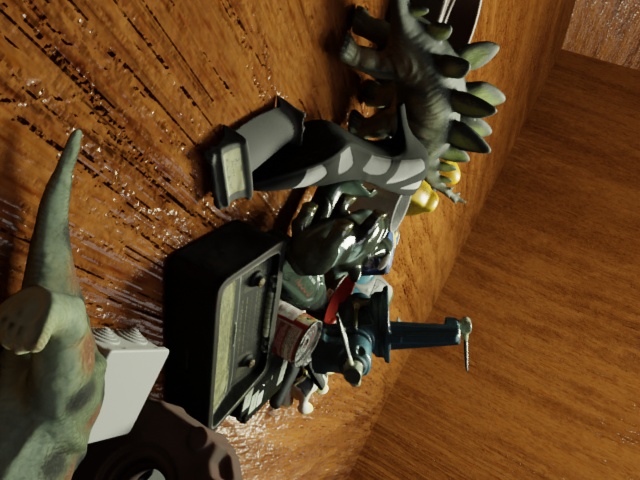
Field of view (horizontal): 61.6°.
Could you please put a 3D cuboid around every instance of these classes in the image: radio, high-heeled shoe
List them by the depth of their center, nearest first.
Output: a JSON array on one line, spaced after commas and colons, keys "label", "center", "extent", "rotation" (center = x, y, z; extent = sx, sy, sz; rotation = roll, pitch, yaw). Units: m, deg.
[{"label": "radio", "center": [-0.109, 0.098, 0.621], "extent": [0.131, 0.073, 0.229], "rotation": [-39, 148, -49]}, {"label": "high-heeled shoe", "center": [0.032, -0.077, 0.671], "extent": [0.249, 0.086, 0.145], "rotation": [-26, 135, -16]}]

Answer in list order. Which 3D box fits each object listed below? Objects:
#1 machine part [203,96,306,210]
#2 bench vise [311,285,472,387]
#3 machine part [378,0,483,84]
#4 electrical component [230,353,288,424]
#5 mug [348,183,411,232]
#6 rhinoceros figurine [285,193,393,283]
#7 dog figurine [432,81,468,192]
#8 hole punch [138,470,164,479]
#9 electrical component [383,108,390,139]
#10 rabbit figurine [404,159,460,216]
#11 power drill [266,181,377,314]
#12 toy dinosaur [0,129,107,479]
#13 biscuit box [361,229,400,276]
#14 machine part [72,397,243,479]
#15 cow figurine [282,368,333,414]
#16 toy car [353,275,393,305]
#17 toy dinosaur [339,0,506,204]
[{"label": "machine part", "center": [-0.067, -0.095, 0.558], "extent": [0.139, 0.039, 0.084], "rotation": [-48, 146, -35]}, {"label": "bench vise", "center": [0.109, 0.141, 0.813], "extent": [0.223, 0.241, 0.128], "rotation": [-50, 138, -79]}, {"label": "machine part", "center": [0.173, -0.325, 0.815], "extent": [0.201, 0.087, 0.200], "rotation": [-34, 144, -57]}, {"label": "electrical component", "center": [-0.100, 0.194, 0.782], "extent": [0.134, 0.058, 0.114], "rotation": [-29, 138, -58]}, {"label": "mug", "center": [0.084, -0.063, 0.867], "extent": [0.081, 0.107, 0.109], "rotation": [-54, 159, -29]}, {"label": "rhinoceros figurine", "center": [0.036, 0.004, 0.676], "extent": [0.190, 0.073, 0.112], "rotation": [-8, 118, -55]}, {"label": "dog figurine", "center": [0.235, -0.196, 1.090], "extent": [0.219, 0.108, 0.191], "rotation": [108, -6, -58]}, {"label": "hole punch", "center": [-0.201, 0.292, 0.626], "extent": [0.142, 0.092, 0.115], "rotation": [-35, 124, -53]}, {"label": "electrical component", "center": [0.137, -0.206, 0.896], "extent": [0.102, 0.078, 0.045], "rotation": [-55, 134, -39]}, {"label": "rabbit figurine", "center": [0.164, -0.137, 0.956], "extent": [0.121, 0.163, 0.173], "rotation": [52, 47, -55]}, {"label": "power drill", "center": [-0.002, -0.002, 0.769], "extent": [0.207, 0.086, 0.231], "rotation": [-57, 153, -3]}, {"label": "toy dinosaur", "center": [-0.216, 0.141, 0.359], "extent": [0.192, 0.131, 0.405], "rotation": [94, 22, -71]}, {"label": "biscuit box", "center": [0.102, -0.001, 0.960], "extent": [0.203, 0.063, 0.059], "rotation": [-59, 144, -66]}, {"label": "machine part", "center": [-0.168, 0.243, 0.514], "extent": [0.179, 0.180, 0.056], "rotation": [-58, 156, -18]}, {"label": "cow figurine", "center": [-0.012, 0.259, 1.072], "extent": [0.167, 0.068, 0.098], "rotation": [-39, 142, -52]}, {"label": "toy car", "center": [0.088, 0.103, 1.035], "extent": [0.109, 0.103, 0.161], "rotation": [-62, 156, -7]}, {"label": "toy dinosaur", "center": [0.141, -0.174, 0.731], "extent": [0.470, 0.199, 0.105], "rotation": [60, 48, -65]}]
